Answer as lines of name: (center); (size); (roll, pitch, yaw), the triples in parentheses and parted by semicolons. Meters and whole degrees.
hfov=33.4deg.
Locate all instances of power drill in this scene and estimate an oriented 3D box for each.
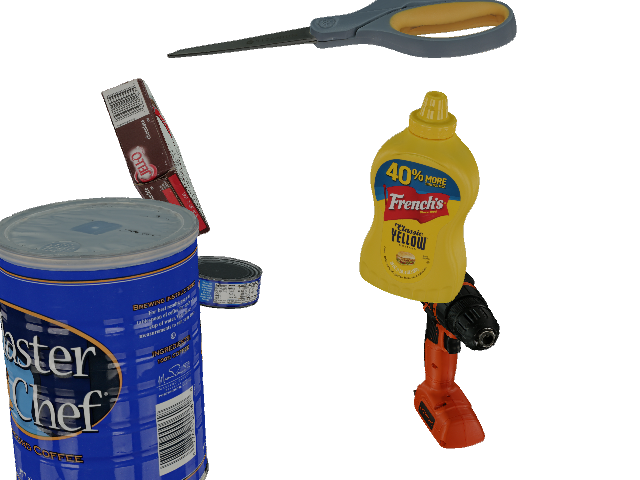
power drill: (0.143, 0.124, 1.141); (0.057, 0.188, 0.184); (-6, 23, -11)

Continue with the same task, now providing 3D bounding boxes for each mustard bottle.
mustard bottle: (0.091, -0.041, 0.952); (0.096, 0.192, 0.058); (17, 31, 20)

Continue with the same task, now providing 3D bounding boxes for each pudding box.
pudding box: (-0.134, -0.064, 0.871); (0.039, 0.113, 0.090); (-23, -36, -1)

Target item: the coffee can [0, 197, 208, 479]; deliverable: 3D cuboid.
coffee can: (-0.111, 0.058, 0.552); (0.103, 0.140, 0.103); (-1, 18, 0)

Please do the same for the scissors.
scissors: (0.017, -0.134, 0.633); (0.202, 0.016, 0.096); (4, 43, 19)

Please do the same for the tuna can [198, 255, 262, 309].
tuna can: (-0.106, 0.044, 1.128); (0.086, 0.034, 0.086); (6, 14, -2)
